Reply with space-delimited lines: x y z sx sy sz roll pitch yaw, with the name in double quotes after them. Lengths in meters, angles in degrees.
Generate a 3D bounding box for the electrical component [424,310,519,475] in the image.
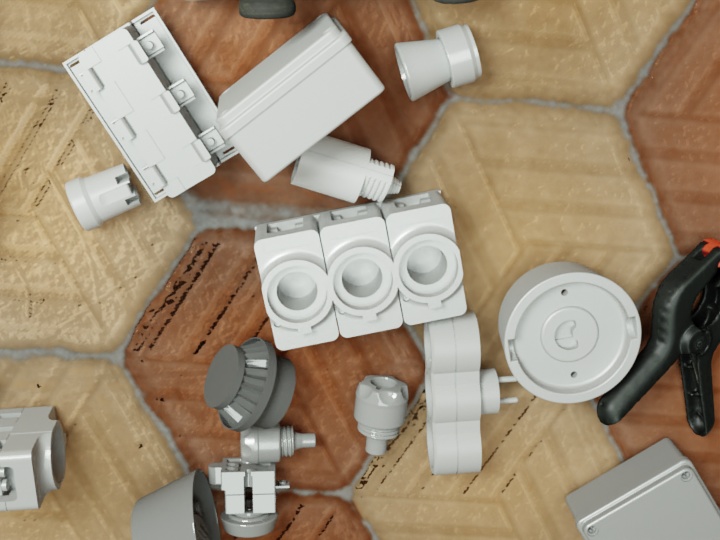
0.093 0.099 0.875 0.074 0.052 0.138 -4 107 -3 "electrical component"

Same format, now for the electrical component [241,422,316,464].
-0.067 0.141 0.885 0.061 0.035 0.035 -1 107 -7 "electrical component"

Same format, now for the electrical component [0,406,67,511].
-0.264 0.146 0.842 0.056 0.089 0.050 -3 107 -3 "electrical component"

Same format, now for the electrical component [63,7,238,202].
-0.152 -0.117 0.786 0.079 0.063 0.121 -30 107 5 "electrical component"

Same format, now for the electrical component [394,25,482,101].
0.058 -0.155 0.800 0.055 0.045 0.045 -17 107 1 "electrical component"

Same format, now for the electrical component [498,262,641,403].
0.163 0.045 0.859 0.108 0.060 0.108 -1 107 -4 "electrical component"

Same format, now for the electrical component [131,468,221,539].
-0.140 0.217 0.870 0.064 0.099 0.099 -22 107 9 "electrical component"

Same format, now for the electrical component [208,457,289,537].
-0.092 0.187 0.892 0.066 0.048 0.055 -1 99 -4 "electrical component"

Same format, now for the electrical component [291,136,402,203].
-0.008 -0.074 0.820 0.081 0.043 0.043 17 105 -9 "electrical component"

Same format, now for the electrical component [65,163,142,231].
-0.194 -0.056 0.814 0.046 0.040 0.040 -23 107 -4 "electrical component"

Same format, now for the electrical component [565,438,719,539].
0.251 0.219 0.920 0.109 0.056 0.108 -32 106 5 "electrical component"

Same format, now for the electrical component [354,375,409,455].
0.016 0.120 0.880 0.043 0.043 0.062 4 107 -6 "electrical component"

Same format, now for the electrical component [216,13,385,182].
-0.045 -0.125 0.768 0.109 0.108 0.056 -37 108 7 "electrical component"

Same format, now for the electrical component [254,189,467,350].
0.000 0.000 0.833 0.150 0.061 0.089 -11 107 -1 "electrical component"
